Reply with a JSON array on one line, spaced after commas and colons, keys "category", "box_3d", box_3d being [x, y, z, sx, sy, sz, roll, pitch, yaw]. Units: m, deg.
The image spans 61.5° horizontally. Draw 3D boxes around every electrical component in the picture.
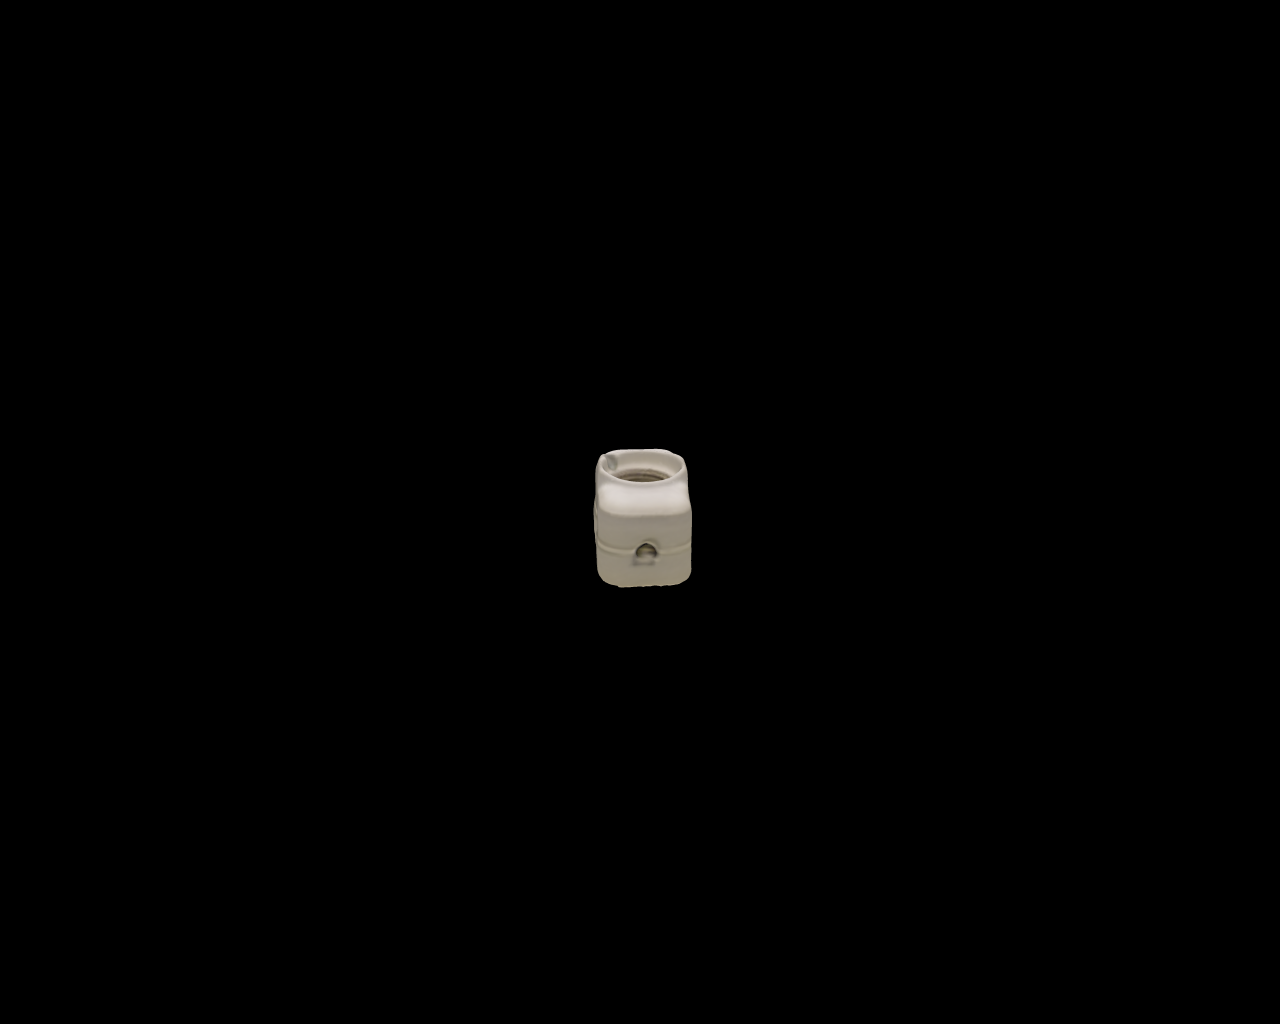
[{"category": "electrical component", "box_3d": [0.001, -0.003, 0.650, 0.054, 0.059, 0.095, -1, 24, -3]}]
